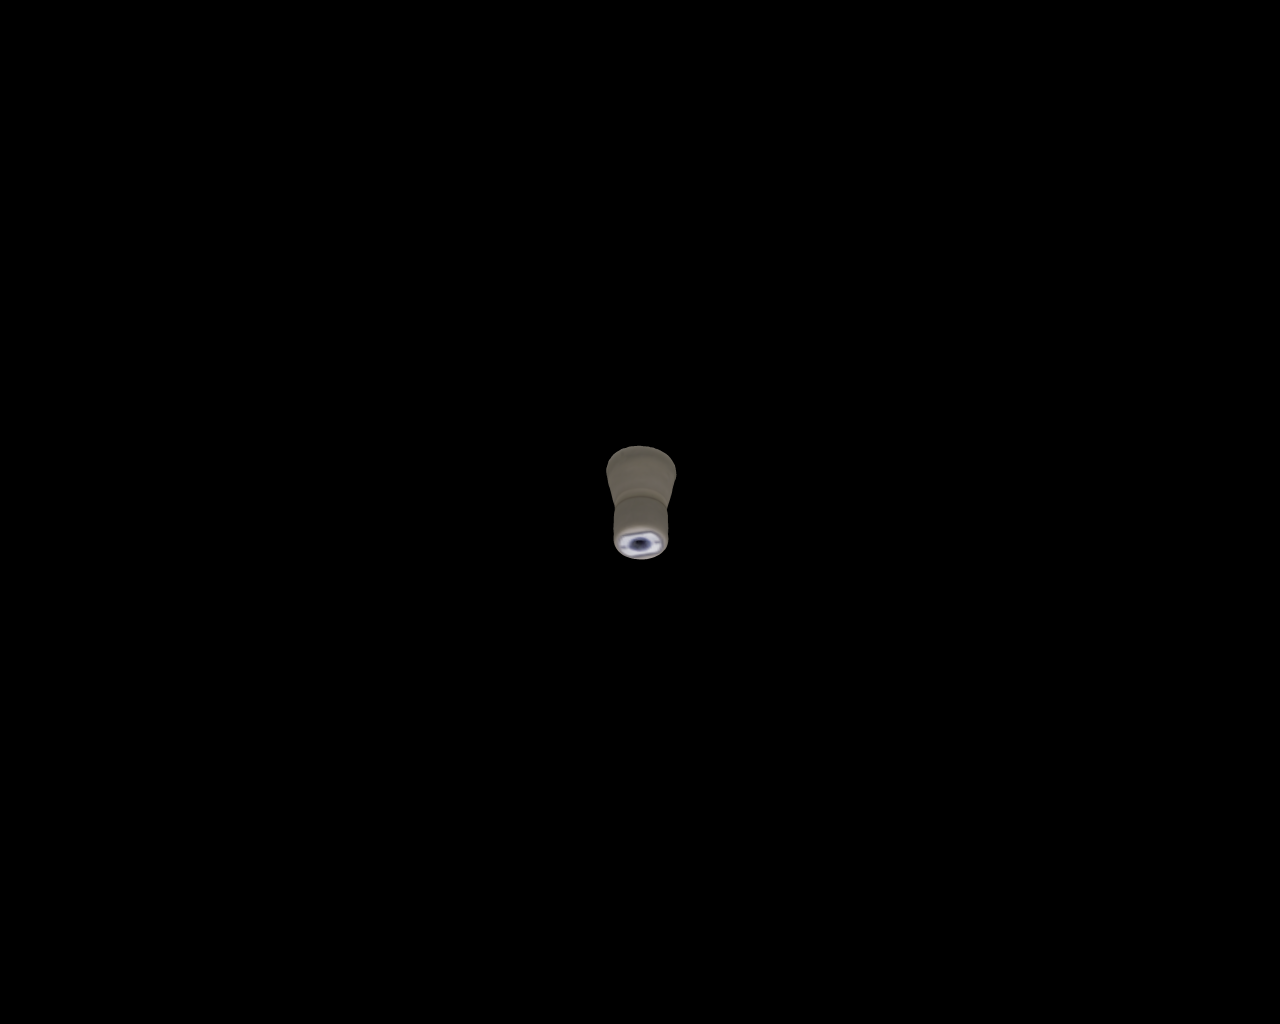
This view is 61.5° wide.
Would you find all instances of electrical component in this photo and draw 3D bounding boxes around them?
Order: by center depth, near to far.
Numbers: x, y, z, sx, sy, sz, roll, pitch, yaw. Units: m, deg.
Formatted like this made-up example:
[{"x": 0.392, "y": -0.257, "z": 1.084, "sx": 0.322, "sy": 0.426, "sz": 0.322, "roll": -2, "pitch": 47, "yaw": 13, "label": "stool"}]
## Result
[{"x": 0.001, "y": -0.003, "z": 0.650, "sx": 0.044, "sy": 0.065, "sz": 0.044, "roll": 0, "pitch": -42, "yaw": 0, "label": "electrical component"}]
